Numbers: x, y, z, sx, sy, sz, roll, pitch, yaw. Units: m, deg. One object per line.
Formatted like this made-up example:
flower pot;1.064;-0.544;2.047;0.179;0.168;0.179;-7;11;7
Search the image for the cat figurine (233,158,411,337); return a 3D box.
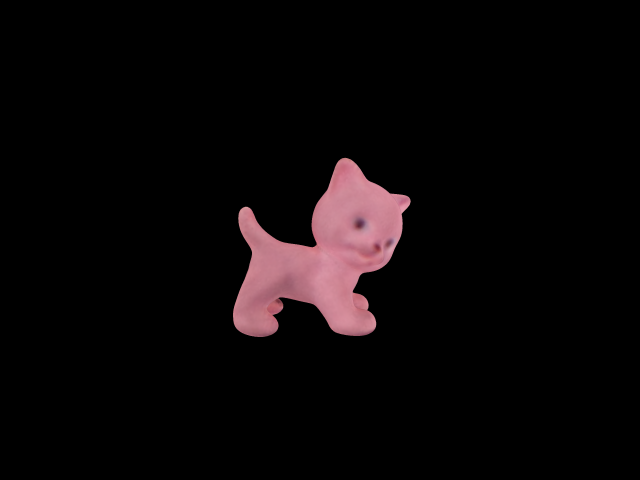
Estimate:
cat figurine;0.004;0.001;0.400;0.128;0.118;0.067;-1;11;-3
